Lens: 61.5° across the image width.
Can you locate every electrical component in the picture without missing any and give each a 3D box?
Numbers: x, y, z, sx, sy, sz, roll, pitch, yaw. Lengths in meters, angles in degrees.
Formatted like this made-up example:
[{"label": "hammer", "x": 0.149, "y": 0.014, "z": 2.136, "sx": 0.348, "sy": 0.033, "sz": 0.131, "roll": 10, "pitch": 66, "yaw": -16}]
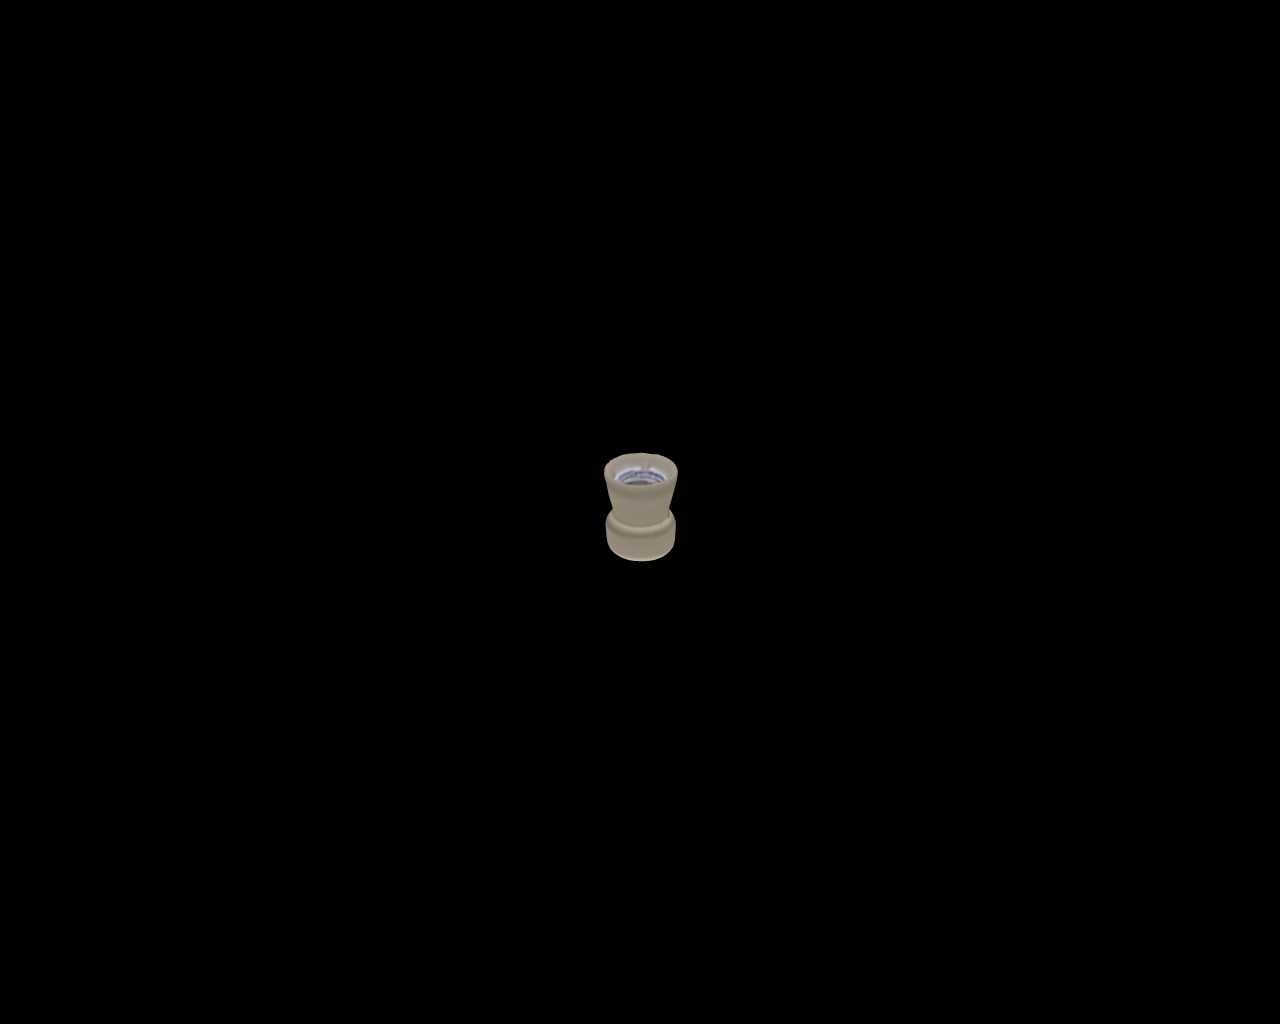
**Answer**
[{"label": "electrical component", "x": 0.001, "y": -0.003, "z": 0.650, "sx": 0.045, "sy": 0.055, "sz": 0.045, "roll": 0, "pitch": 31, "yaw": 0}]
